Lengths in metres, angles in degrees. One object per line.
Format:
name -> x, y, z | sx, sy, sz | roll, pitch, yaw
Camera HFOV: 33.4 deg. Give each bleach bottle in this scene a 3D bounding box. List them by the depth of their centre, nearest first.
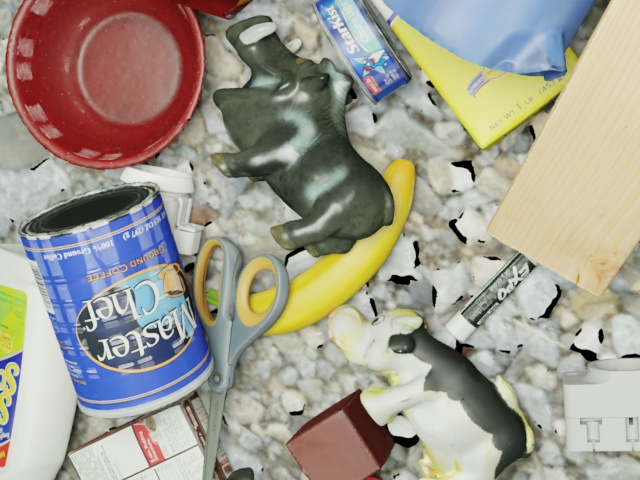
bleach bottle -> -0.231, 0.133, 0.845 | 0.103, 0.067, 0.251 | 13, 99, 44

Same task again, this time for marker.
marker -> 0.140, 0.026, 0.784 | 0.020, 0.020, 0.121 | 44, 101, 7

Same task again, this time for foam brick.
foam brick -> 0.017, 0.152, 0.791 | 0.051, 0.078, 0.053 | -34, 85, 12

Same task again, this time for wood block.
wood block -> 0.197, -0.077, 0.680 | 0.091, 0.090, 0.206 | 30, 132, 10

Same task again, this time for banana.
banana -> 0.002, 0.019, 0.806 | 0.198, 0.037, 0.069 | -34, 86, 13

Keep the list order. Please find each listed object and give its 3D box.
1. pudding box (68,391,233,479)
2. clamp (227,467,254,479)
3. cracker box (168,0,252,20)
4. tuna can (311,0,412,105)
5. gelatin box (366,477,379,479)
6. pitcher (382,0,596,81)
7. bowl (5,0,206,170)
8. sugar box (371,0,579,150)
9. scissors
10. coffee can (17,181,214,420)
pudding box -> -0.131, 0.185, 0.848 | 0.114, 0.039, 0.090 | -27, 87, 15
clamp -> -0.071, 0.238, 0.825 | 0.120, 0.039, 0.172 | 36, 123, -28
cracker box -> -0.024, -0.246, 0.730 | 0.214, 0.164, 0.072 | -37, 87, 13
tuna can -> 0.031, -0.142, 0.764 | 0.034, 0.086, 0.086 | -32, 86, 11
gelatin box -> 0.056, 0.222, 0.791 | 0.089, 0.030, 0.073 | 20, 56, 10
pitcher -> 0.135, -0.231, 0.636 | 0.149, 0.145, 0.243 | 29, 117, -1
bowl -> -0.157, -0.135, 0.823 | 0.162, 0.055, 0.162 | 1, 94, 13
sugar box -> 0.102, -0.162, 0.767 | 0.093, 0.048, 0.176 | -38, 86, 13
scissors -> -0.059, 0.095, 0.797 | 0.096, 0.016, 0.202 | -10, 81, 35
coffee can -> -0.143, 0.041, 0.759 | 0.103, 0.102, 0.140 | -11, 108, 13
